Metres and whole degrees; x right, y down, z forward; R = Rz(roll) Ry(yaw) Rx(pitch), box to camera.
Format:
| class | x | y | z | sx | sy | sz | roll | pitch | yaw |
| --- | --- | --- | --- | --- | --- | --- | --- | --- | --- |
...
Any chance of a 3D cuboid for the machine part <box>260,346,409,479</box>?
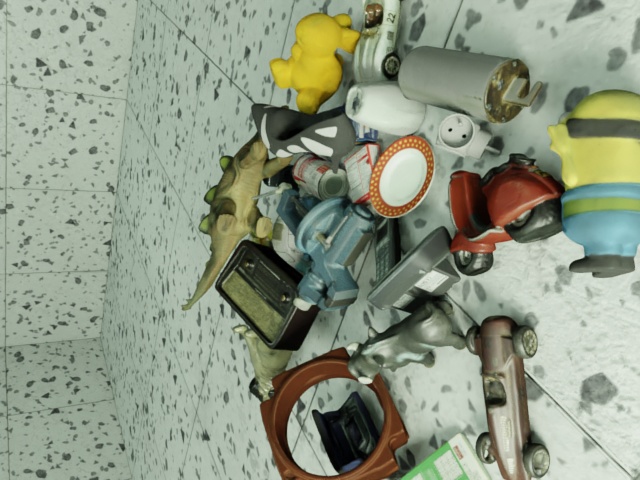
| class | x | y | z | sx | sy | sz | roll | pitch | yaw |
| --- | --- | --- | --- | --- | --- | --- | --- | --- | --- |
| machine part | 0.020 | 0.285 | 0.839 | 0.087 | 0.201 | 0.202 | 69 | 177 | -54 |

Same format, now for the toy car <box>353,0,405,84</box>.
| class | x | y | z | sx | sy | sz | roll | pitch | yaw |
| --- | --- | --- | --- | --- | --- | --- | --- | --- | --- |
| toy car | 0.095 | -0.336 | 0.851 | 0.074 | 0.056 | 0.201 | 26 | 112 | 56 |

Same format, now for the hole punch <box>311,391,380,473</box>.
| class | x | y | z | sx | sy | sz | roll | pitch | yaw |
| --- | --- | --- | --- | --- | --- | --- | --- | --- | --- |
| hole punch | 0.050 | 0.335 | 0.923 | 0.142 | 0.092 | 0.115 | 60 | 172 | 33 |

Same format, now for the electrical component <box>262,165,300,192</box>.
| class | x | y | z | sx | sy | sz | roll | pitch | yaw |
| --- | --- | --- | --- | --- | --- | --- | --- | --- | --- |
| electrical component | -0.082 | -0.135 | 1.128 | 0.119 | 0.075 | 0.047 | 32 | 118 | 59 |

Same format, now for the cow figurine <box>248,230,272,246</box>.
| class | x | y | z | sx | sy | sz | roll | pitch | yaw |
| --- | --- | --- | --- | --- | --- | --- | --- | --- | --- |
| cow figurine | -0.127 | 0.063 | 1.210 | 0.098 | 0.068 | 0.167 | 125 | 138 | -51 |

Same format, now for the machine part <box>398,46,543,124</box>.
| class | x | y | z | sx | sy | sz | roll | pitch | yaw |
| --- | --- | --- | --- | --- | --- | --- | --- | --- | --- |
| machine part | 0.180 | -0.203 | 0.694 | 0.243 | 0.079 | 0.079 | 39 | 123 | 51 |

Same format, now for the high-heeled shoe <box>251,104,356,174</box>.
| class | x | y | z | sx | sy | sz | roll | pitch | yaw |
| --- | --- | --- | --- | --- | --- | --- | --- | --- | --- |
| high-heeled shoe | -0.041 | -0.202 | 0.897 | 0.249 | 0.086 | 0.145 | 37 | 156 | 23 |

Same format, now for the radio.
| class | x | y | z | sx | sy | sz | roll | pitch | yaw |
| --- | --- | --- | --- | --- | --- | --- | --- | --- | --- |
| radio | -0.102 | 0.103 | 1.062 | 0.230 | 0.073 | 0.131 | 37 | 100 | 39 |

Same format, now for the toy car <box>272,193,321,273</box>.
| class | x | y | z | sx | sy | sz | roll | pitch | yaw |
| --- | --- | --- | --- | --- | --- | --- | --- | --- | --- |
| toy car | -0.038 | -0.010 | 1.033 | 0.109 | 0.103 | 0.161 | 14 | 105 | 57 |

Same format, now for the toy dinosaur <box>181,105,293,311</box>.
| class | x | y | z | sx | sy | sz | roll | pitch | yaw |
| --- | --- | --- | --- | --- | --- | --- | --- | --- | --- |
| toy dinosaur | -0.172 | -0.058 | 1.076 | 0.199 | 0.105 | 0.471 | 23 | 88 | 63 |

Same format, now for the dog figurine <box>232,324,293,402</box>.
| class | x | y | z | sx | sy | sz | roll | pitch | yaw |
| --- | --- | --- | --- | --- | --- | --- | --- | --- | --- |
| dog figurine | -0.092 | 0.262 | 1.149 | 0.172 | 0.121 | 0.190 | -8 | 98 | 62 |

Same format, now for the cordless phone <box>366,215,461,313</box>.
| class | x | y | z | sx | sy | sz | roll | pitch | yaw |
| --- | --- | --- | --- | --- | --- | --- | --- | --- | --- |
| cordless phone | 0.129 | 0.003 | 0.794 | 0.146 | 0.089 | 0.184 | 127 | 152 | -45 |

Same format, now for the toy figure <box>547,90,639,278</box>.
| class | x | y | z | sx | sy | sz | roll | pitch | yaw |
| --- | --- | --- | --- | --- | --- | --- | --- | --- | --- |
| toy figure | 0.283 | -0.056 | 0.526 | 0.089 | 0.082 | 0.180 | -7 | 76 | 39 |

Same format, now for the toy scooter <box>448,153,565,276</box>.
| class | x | y | z | sx | sy | sz | roll | pitch | yaw |
| --- | --- | --- | --- | --- | --- | --- | --- | --- | --- |
| toy scooter | 0.211 | -0.046 | 0.652 | 0.184 | 0.075 | 0.135 | -45 | 51 | 55 |

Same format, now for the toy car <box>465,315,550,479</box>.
| class | x | y | z | sx | sy | sz | roll | pitch | yaw |
| --- | --- | --- | --- | --- | --- | --- | --- | --- | --- |
| toy car | 0.224 | 0.193 | 0.655 | 0.089 | 0.053 | 0.202 | -10 | 81 | 55 |

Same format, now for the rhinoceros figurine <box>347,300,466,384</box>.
| class | x | y | z | sx | sy | sz | roll | pitch | yaw |
| --- | --- | --- | --- | --- | --- | --- | --- | --- | --- |
| rhinoceros figurine | 0.117 | 0.152 | 0.769 | 0.190 | 0.112 | 0.073 | -41 | 58 | 40 |

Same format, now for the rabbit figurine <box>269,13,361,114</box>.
| class | x | y | z | sx | sy | sz | roll | pitch | yaw |
| --- | --- | --- | --- | --- | --- | --- | --- | --- | --- |
| rabbit figurine | 0.004 | -0.313 | 0.907 | 0.122 | 0.162 | 0.173 | 58 | 170 | 17 |

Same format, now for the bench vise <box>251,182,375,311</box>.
| class | x | y | z | sx | sy | sz | roll | pitch | yaw |
| --- | --- | --- | --- | --- | --- | --- | --- | --- | --- |
| bench vise | -0.010 | -0.001 | 0.923 | 0.241 | 0.129 | 0.223 | 49 | 134 | 30 |

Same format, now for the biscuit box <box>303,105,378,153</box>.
| class | x | y | z | sx | sy | sz | roll | pitch | yaw |
| --- | --- | --- | --- | --- | --- | --- | --- | --- | --- |
| biscuit box | 0.022 | -0.196 | 0.969 | 0.203 | 0.059 | 0.062 | 2 | 93 | 59 |

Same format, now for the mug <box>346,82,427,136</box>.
| class | x | y | z | sx | sy | sz | roll | pitch | yaw |
| --- | --- | --- | --- | --- | --- | --- | --- | --- | --- |
| mug | 0.088 | -0.207 | 0.816 | 0.110 | 0.107 | 0.080 | 41 | 123 | 48 |
